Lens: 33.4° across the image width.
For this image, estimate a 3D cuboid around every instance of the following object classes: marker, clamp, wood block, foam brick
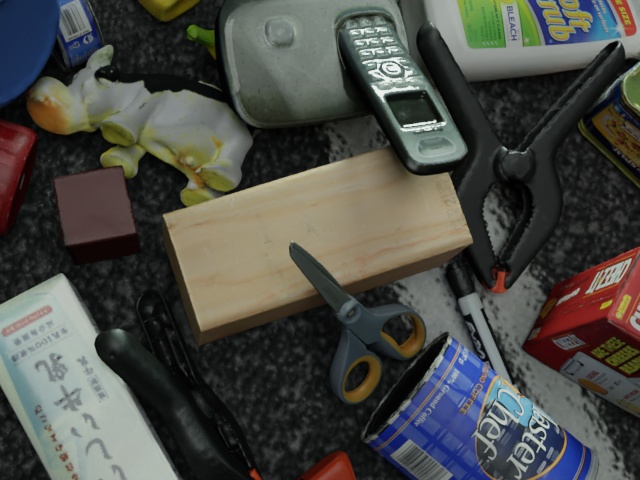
[{"bbox_3d":[0.127,0.073,0.833,0.020,0.020,0.121,-21,86,-12],"label":"marker"},{"bbox_3d":[-0.095,0.112,0.768,0.039,0.120,0.171,-27,107,16],"label":"clamp"},{"bbox_3d":[-0.005,0.000,0.794,0.206,0.091,0.090,-17,82,-11],"label":"wood block"},{"bbox_3d":[0.137,-0.066,0.823,0.164,0.036,0.210,11,97,-10],"label":"clamp"},{"bbox_3d":[-0.162,-0.017,0.780,0.051,0.078,0.053,-11,81,-9],"label":"foam brick"}]

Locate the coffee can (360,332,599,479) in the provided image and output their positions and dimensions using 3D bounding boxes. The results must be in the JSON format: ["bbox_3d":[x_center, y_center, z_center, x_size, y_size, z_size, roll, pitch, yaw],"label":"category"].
[{"bbox_3d":[0.115,0.150,0.776,0.140,0.103,0.102,39,76,1],"label":"coffee can"}]

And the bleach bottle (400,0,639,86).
[{"bbox_3d":[0.197,-0.190,0.877,0.250,0.068,0.102,-9,84,-12],"label":"bleach bottle"}]

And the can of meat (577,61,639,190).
[{"bbox_3d":[0.269,-0.091,0.856,0.102,0.084,0.057,44,76,2],"label":"can of meat"}]

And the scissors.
[{"bbox_3d":[0.012,0.067,0.754,0.016,0.201,0.096,39,98,37],"label":"scissors"}]

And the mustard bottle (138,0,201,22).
[{"bbox_3d":[-0.154,-0.269,0.840,0.096,0.058,0.191,-44,88,-15],"label":"mustard bottle"}]

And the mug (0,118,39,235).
[{"bbox_3d":[-0.257,-0.041,0.766,0.081,0.093,0.117,18,81,-10],"label":"mug"}]

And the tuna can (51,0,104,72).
[{"bbox_3d":[-0.196,-0.172,0.801,0.033,0.086,0.086,-29,85,-15],"label":"tuna can"}]

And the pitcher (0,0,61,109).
[{"bbox_3d":[-0.301,-0.194,0.728,0.243,0.149,0.145,28,78,13],"label":"pitcher"}]

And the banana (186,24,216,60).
[{"bbox_3d":[-0.007,-0.180,0.837,0.197,0.069,0.037,-27,76,-7],"label":"banana"}]

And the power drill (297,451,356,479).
[{"bbox_3d":[0.041,0.249,0.769,0.184,0.057,0.187,-36,86,-13],"label":"power drill"}]

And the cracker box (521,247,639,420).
[{"bbox_3d":[0.279,0.096,0.781,0.213,0.164,0.072,31,74,-2],"label":"cracker box"}]
